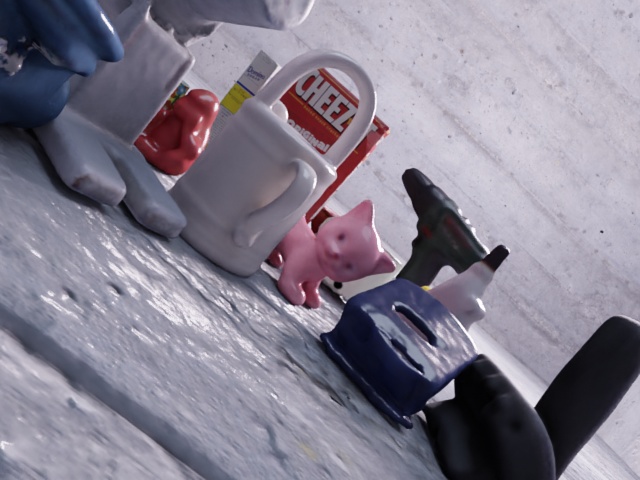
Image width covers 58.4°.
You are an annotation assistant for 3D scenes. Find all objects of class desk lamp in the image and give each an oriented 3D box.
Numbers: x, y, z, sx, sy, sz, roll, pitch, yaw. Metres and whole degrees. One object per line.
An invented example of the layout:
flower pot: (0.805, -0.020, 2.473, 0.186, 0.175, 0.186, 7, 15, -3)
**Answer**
desk lamp: (-0.111, -0.147, 0.422, 0.202, 0.213, 0.118, 47, 8, 35)

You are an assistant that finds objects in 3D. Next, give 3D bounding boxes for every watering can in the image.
watering can: (-0.037, -0.077, 0.481, 0.172, 0.194, 0.101, 47, 8, 37)

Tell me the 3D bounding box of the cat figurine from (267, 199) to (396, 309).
cat figurine: (0.005, 0.002, 0.549, 0.127, 0.117, 0.067, 45, 7, 26)

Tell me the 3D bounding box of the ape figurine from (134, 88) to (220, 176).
ape figurine: (-0.138, -0.112, 0.569, 0.077, 0.092, 0.076, 46, 8, 30)

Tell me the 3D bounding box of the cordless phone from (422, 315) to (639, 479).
cordless phone: (0.185, 0.129, 0.481, 0.094, 0.185, 0.147, 40, 7, -14)

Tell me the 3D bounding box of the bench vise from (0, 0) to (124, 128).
bench vise: (-0.137, -0.149, 0.261, 0.122, 0.219, 0.207, 41, 7, -10)

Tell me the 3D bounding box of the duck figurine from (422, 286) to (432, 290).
duck figurine: (0.122, 0.100, 0.730, 0.105, 0.086, 0.077, 37, 8, -36)

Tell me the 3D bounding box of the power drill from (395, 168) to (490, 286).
power drill: (0.165, 0.018, 0.961, 0.229, 0.208, 0.076, 44, 7, 20)

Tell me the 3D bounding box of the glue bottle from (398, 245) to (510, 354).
glue bottle: (0.130, 0.072, 0.582, 0.037, 0.173, 0.078, 34, 10, -50)

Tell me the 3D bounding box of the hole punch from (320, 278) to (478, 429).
hole punch: (0.071, 0.089, 0.490, 0.108, 0.091, 0.101, 45, 7, 22)
